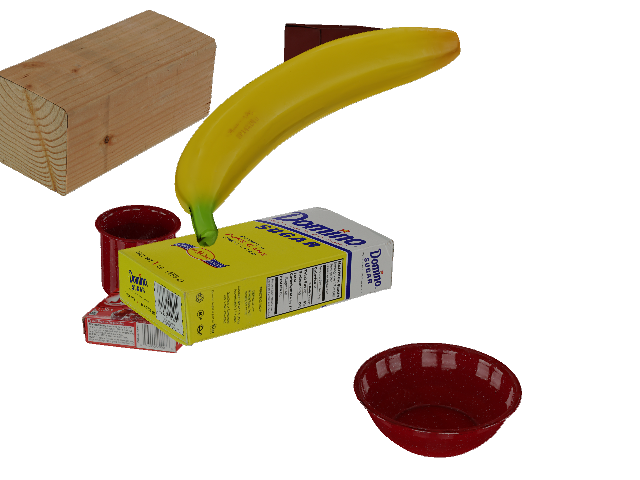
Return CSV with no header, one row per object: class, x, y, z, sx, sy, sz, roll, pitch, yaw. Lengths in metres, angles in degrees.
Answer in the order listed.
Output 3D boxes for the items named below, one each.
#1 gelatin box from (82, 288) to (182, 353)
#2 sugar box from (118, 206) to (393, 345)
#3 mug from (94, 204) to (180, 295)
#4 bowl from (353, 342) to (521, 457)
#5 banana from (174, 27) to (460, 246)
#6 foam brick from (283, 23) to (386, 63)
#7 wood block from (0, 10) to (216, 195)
gelatin box,-0.159,0.070,0.963,0.089,0.030,0.073,5,19,13
sugar box,-0.043,0.020,0.756,0.175,0.048,0.093,-17,28,-34
mug,-0.210,0.012,1.191,0.093,0.081,0.117,-19,35,-39
bowl,0.113,0.162,1.040,0.162,0.055,0.162,-1,25,0
banana,-0.011,-0.067,0.573,0.070,0.197,0.037,38,-26,24
foam brick,0.015,-0.155,0.899,0.078,0.051,0.053,-6,17,-34
wood block,-0.198,-0.135,1.005,0.090,0.091,0.205,27,39,22
